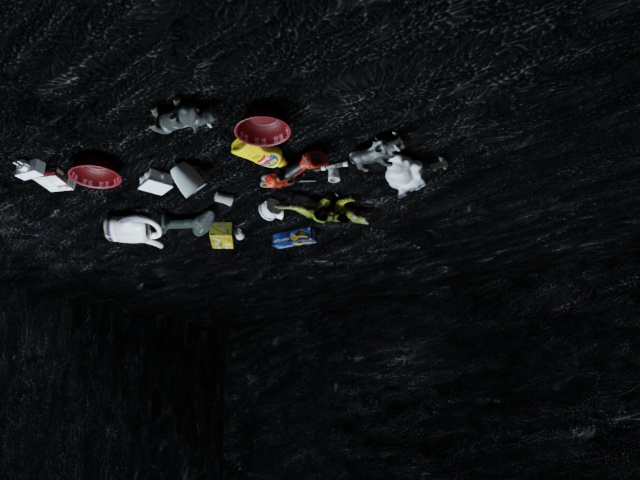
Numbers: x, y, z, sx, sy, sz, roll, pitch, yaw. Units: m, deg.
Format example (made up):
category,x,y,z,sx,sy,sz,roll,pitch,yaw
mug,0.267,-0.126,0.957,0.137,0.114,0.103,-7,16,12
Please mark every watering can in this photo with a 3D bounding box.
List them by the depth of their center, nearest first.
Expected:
category,x,y,z,sx,sy,sz,roll,pitch,yaw
watering can,-0.763,-0.027,2.128,0.224,0.106,0.341,2,159,-9

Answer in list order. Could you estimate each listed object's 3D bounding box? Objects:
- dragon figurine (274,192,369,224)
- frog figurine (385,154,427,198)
category,x,y,z,sx,sy,sz,roll,pitch,yaw
dragon figurine,0.006,-0.103,2.043,0.410,0.124,0.240,5,166,-13
frog figurine,0.275,-0.240,1.735,0.136,0.125,0.157,-13,121,47
